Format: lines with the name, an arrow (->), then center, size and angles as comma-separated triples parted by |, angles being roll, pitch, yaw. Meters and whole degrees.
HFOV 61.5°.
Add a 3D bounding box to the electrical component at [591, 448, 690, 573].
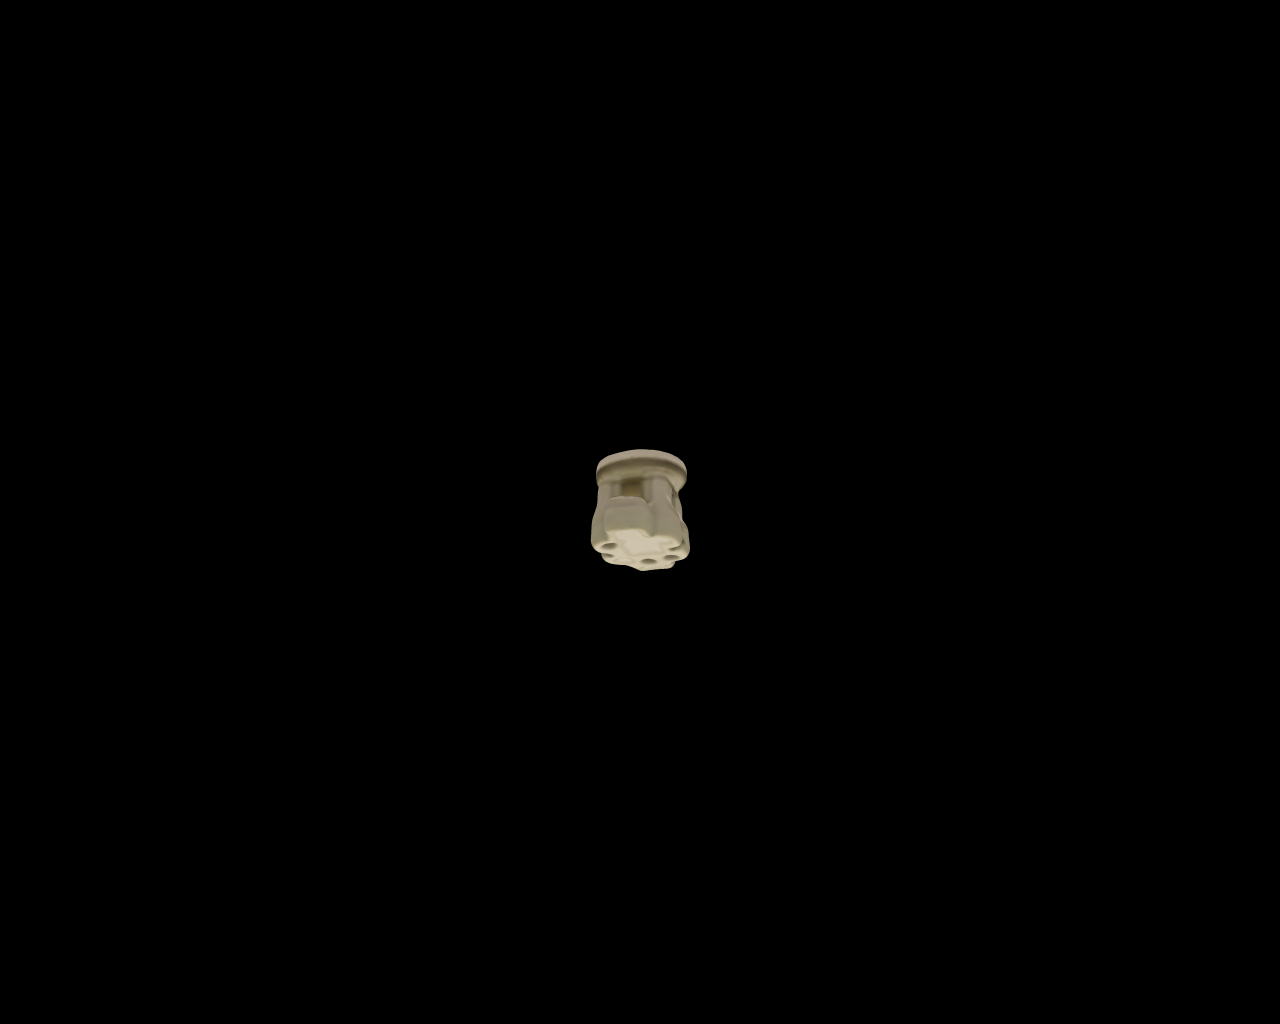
electrical component -> 0.001, -0.003, 0.650 | 0.058, 0.057, 0.078 | -6, -23, 14
